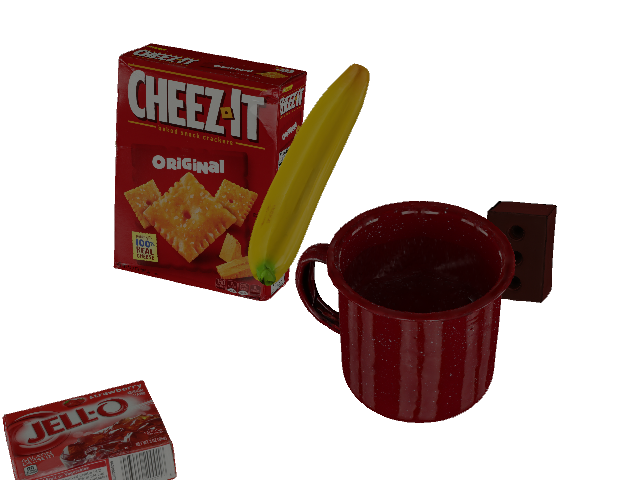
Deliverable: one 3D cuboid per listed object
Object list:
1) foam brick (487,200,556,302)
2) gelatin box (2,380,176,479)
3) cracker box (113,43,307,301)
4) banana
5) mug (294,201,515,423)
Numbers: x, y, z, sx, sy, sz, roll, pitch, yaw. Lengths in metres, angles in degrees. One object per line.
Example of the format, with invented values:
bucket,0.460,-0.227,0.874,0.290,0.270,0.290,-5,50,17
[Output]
foam brick,0.171,0.009,0.915,0.053,0.078,0.051,5,15,20
gelatin box,-0.137,0.120,0.629,0.089,0.030,0.073,-12,26,-18
cracker box,-0.108,-0.062,1.001,0.164,0.214,0.072,13,24,16
banana,-0.011,-0.041,0.790,0.037,0.197,0.070,32,-27,-21
mug,0.040,0.036,0.554,0.117,0.081,0.093,14,42,21
